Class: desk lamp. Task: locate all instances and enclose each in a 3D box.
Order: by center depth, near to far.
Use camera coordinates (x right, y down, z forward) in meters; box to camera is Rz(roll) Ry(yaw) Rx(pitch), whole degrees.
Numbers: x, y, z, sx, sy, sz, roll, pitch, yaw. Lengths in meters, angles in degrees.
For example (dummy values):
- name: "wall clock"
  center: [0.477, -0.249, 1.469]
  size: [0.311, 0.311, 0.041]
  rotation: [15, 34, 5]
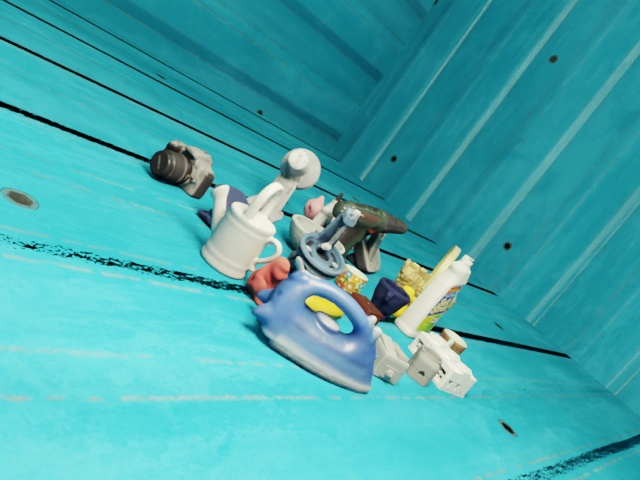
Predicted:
- name: "desk lamp"
  center: [-0.092, -0.165, 1.629]
  size: [0.118, 0.213, 0.203]
  rotation: [36, 13, 2]

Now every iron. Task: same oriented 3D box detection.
- name: "iron"
  center: [0.017, 0.145, 0.977]
  size: [0.259, 0.141, 0.118]
  rotation: [34, 13, -10]

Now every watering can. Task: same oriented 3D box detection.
- name: "watering can"
  center: [-0.140, -0.034, 1.086]
  size: [0.173, 0.194, 0.101]
  rotation: [33, 13, -10]

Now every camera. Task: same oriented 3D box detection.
- name: "camera"
  center: [-0.329, -0.181, 1.331]
  size: [0.142, 0.100, 0.137]
  rotation: [43, 14, 27]

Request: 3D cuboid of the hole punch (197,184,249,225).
- name: "hole punch"
  center: [-0.195, -0.059, 1.267]
  size: [0.100, 0.091, 0.109]
  rotation: [43, 15, 30]

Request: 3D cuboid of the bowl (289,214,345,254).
- name: "bowl"
  center: [-0.021, 0.009, 1.506]
  size: [0.168, 0.074, 0.167]
  rotation: [34, 13, -9]

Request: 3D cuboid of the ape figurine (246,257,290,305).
- name: "ape figurine"
  center: [-0.091, 0.072, 1.069]
  size: [0.078, 0.092, 0.076]
  rotation: [25, 17, -40]

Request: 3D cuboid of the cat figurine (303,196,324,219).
- name: "cat figurine"
  center: [-0.009, -0.077, 1.743]
  size: [0.128, 0.117, 0.067]
  rotation: [23, 18, -44]

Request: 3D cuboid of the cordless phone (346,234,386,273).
- name: "cordless phone"
  center: [0.178, 0.009, 1.771]
  size: [0.094, 0.185, 0.148]
  rotation: [39, 13, 16]

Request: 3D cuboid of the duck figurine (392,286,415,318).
- name: "duck figurine"
  center: [0.218, 0.161, 1.558]
  size: [0.105, 0.086, 0.077]
  rotation: [26, 16, -36]

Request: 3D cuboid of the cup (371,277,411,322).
- name: "cup"
  center: [0.160, 0.155, 1.410]
  size: [0.091, 0.095, 0.118]
  rotation: [38, 13, 10]

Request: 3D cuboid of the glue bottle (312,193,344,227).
- name: "glue bottle"
  center: [0.014, -0.065, 1.639]
  size: [0.037, 0.173, 0.078]
  rotation: [40, 13, 17]

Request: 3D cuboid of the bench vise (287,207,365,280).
- name: "bench vise"
  center: [0.003, 0.000, 1.276]
  size: [0.122, 0.219, 0.206]
  rotation: [27, 16, -34]

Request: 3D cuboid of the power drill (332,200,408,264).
- name: "power drill"
  center: [0.108, -0.007, 1.595]
  size: [0.230, 0.208, 0.075]
  rotation: [28, 15, -31]
